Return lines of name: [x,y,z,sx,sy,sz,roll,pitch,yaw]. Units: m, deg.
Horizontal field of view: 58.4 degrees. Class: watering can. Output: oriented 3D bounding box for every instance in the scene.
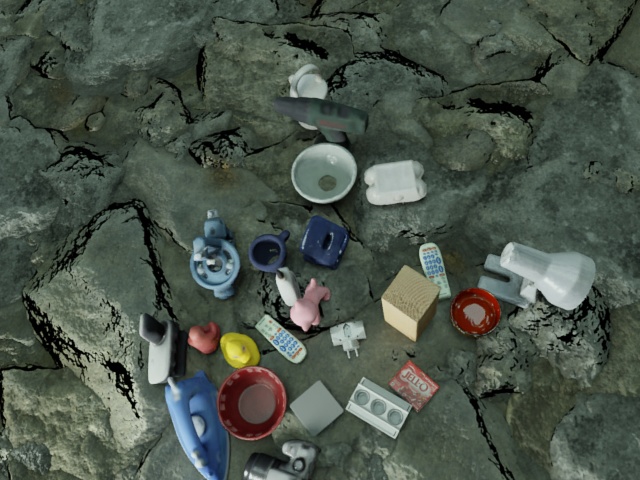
watering can: [-0.020,-0.376,1.480,0.172,0.194,0.101,23,75,16]

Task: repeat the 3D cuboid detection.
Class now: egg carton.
egg carton: [0.188,-0.141,1.429,0.150,0.069,0.107,-8,69,5]

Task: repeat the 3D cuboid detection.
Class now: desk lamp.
desk lamp: [0.457,0.077,1.229,0.203,0.214,0.118,18,73,15]

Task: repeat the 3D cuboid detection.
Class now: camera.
camera: [-0.087,0.488,1.216,0.136,0.101,0.143,16,73,14]

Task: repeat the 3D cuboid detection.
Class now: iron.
iron: [-0.271,0.415,1.249,0.118,0.141,0.258,-24,68,-1]

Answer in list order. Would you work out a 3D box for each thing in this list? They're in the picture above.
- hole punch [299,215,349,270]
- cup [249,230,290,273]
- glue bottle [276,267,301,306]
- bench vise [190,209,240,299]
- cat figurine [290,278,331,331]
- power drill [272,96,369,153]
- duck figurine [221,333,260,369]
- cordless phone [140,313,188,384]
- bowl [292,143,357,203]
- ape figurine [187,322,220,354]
hole punch: [0.013,0.005,1.388,0.101,0.091,0.109,17,73,14]
cup: [-0.110,0.032,1.394,0.091,0.095,0.118,39,79,20]
glue bottle: [-0.079,0.098,1.323,0.037,0.173,0.078,-13,68,4]
bench vise: [-0.266,0.020,1.354,0.121,0.220,0.207,-26,68,-2]
cat figurine: [-0.028,0.149,1.326,0.067,0.118,0.128,15,73,14]
power drill: [0.010,-0.281,1.433,0.229,0.209,0.075,7,71,11]
duck figurine: [-0.193,0.253,1.328,0.104,0.086,0.077,37,79,19]
cordless phone: [-0.377,0.246,1.305,0.094,0.185,0.147,-8,69,6]
bowl: [0.015,-0.159,1.458,0.167,0.075,0.167,-3,69,7]
ape figurine: [-0.278,0.226,1.347,0.078,0.092,0.076,-16,68,2]
